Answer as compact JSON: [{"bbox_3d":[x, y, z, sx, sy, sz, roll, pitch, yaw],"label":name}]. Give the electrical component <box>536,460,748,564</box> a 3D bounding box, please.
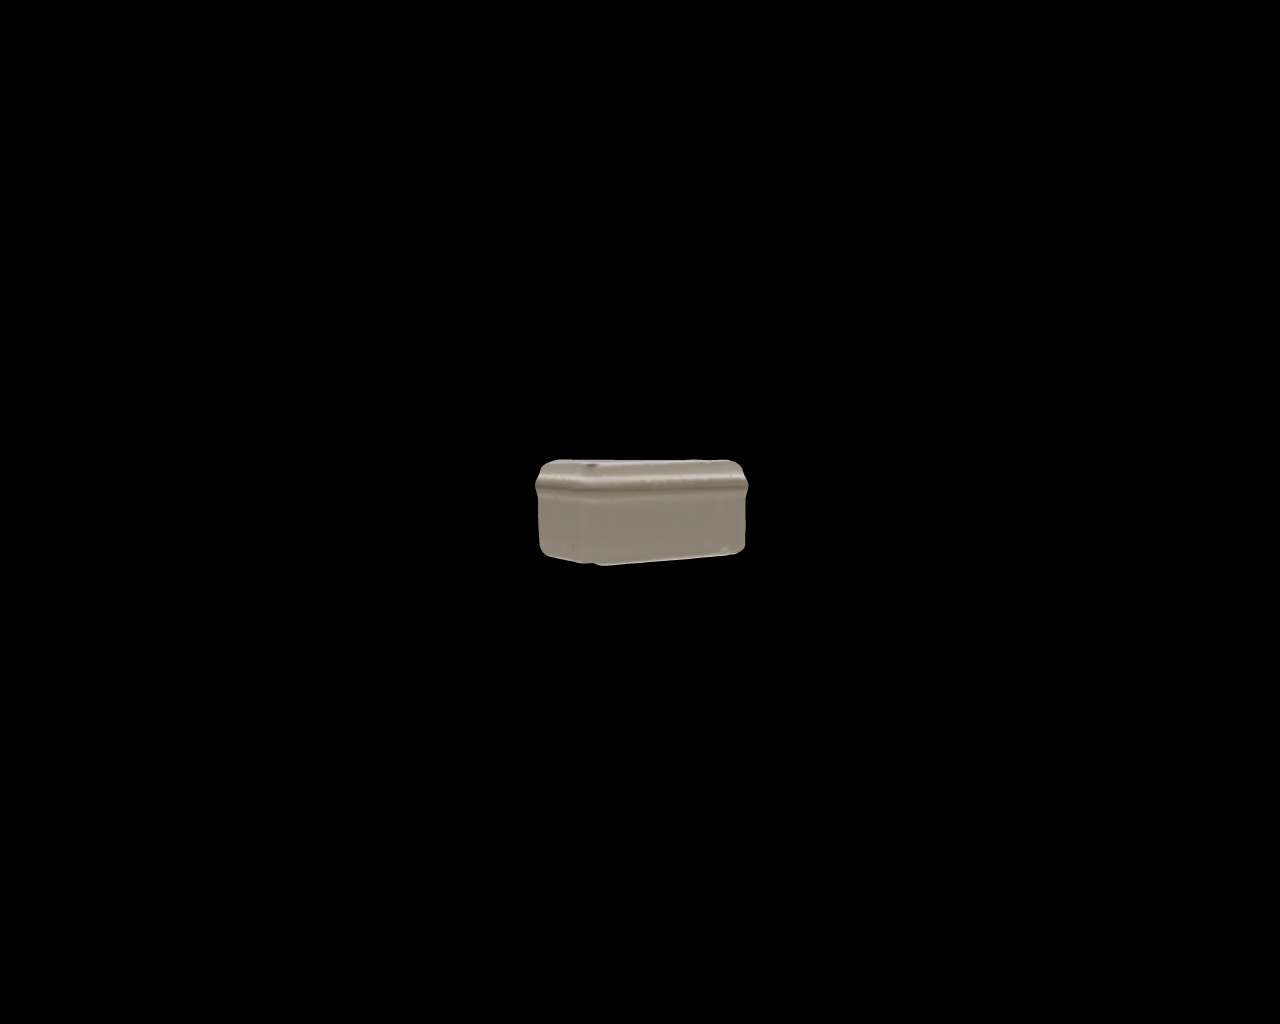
[{"bbox_3d":[0.001,-0.003,0.650,0.113,0.057,0.078,-2,4,-27],"label":"electrical component"}]
